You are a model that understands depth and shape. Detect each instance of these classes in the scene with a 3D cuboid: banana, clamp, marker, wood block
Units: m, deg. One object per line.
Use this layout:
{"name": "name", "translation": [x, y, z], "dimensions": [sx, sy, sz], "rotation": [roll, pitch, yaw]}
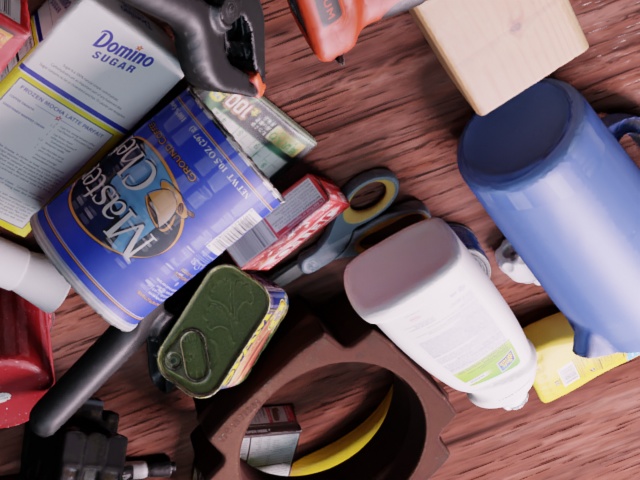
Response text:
{"name": "banana", "translation": [0.043, 0.190, 1.061], "dimensions": [0.069, 0.037, 0.198], "rotation": [34, 113, -14]}
{"name": "clamp", "translation": [-0.069, -0.160, 0.678], "dimensions": [0.120, 0.039, 0.171], "rotation": [-61, 154, -14]}
{"name": "clamp", "translation": [-0.126, 0.059, 0.837], "dimensions": [0.210, 0.036, 0.164], "rotation": [-56, 161, 14]}
{"name": "marker", "translation": [-0.196, 0.219, 1.008], "dimensions": [0.121, 0.020, 0.020], "rotation": [-1, 131, -19]}
{"name": "wood block", "translation": [0.085, -0.191, 0.688], "dimensions": [0.091, 0.090, 0.206], "rotation": [-32, 133, 9]}

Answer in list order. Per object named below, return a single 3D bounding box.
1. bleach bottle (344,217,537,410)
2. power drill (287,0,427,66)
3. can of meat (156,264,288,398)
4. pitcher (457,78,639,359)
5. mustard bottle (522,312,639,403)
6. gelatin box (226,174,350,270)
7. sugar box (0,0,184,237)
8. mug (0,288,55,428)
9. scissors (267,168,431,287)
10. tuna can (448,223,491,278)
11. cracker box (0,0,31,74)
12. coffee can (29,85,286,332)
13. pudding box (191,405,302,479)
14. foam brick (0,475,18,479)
{"name": "bleach bottle", "translation": [0.120, 0.085, 0.923], "dimensions": [0.102, 0.068, 0.250], "rotation": [-30, 136, 9]}
{"name": "power drill", "translation": [0.062, -0.188, 0.576], "dimensions": [0.187, 0.057, 0.184], "rotation": [-22, 135, -2]}
{"name": "can of meat", "translation": [-0.073, 0.071, 0.845], "dimensions": [0.102, 0.057, 0.084], "rotation": [-57, 169, 3]}
{"name": "pitcher", "translation": [0.219, -0.028, 0.872], "dimensions": [0.145, 0.149, 0.242], "rotation": [-25, 133, 25]}
{"name": "mustard bottle", "translation": [0.284, 0.083, 1.032], "dimensions": [0.192, 0.058, 0.096], "rotation": [-28, 134, 6]}
{"name": "gelatin box", "translation": [-0.024, -0.012, 0.822], "dimensions": [0.089, 0.030, 0.073], "rotation": [-37, 171, 10]}
{"name": "sugar box", "translation": [-0.182, -0.088, 0.716], "dimensions": [0.176, 0.048, 0.093], "rotation": [-43, 133, 15]}
{"name": "mug", "translation": [-0.257, 0.085, 0.820], "dimensions": [0.093, 0.081, 0.117], "rotation": [-36, 133, 14]}
{"name": "scissors", "translation": [-0.006, 0.001, 0.882], "dimensions": [0.201, 0.016, 0.096], "rotation": [-20, 133, -2]}
{"name": "tuna can", "translation": [0.105, 0.028, 0.933], "dimensions": [0.086, 0.034, 0.086], "rotation": [-10, 133, -11]}
{"name": "cracker box", "translation": [-0.303, -0.105, 0.639], "dimensions": [0.164, 0.072, 0.214], "rotation": [29, 117, -36]}
{"name": "coffee can", "translation": [-0.109, -0.021, 0.724], "dimensions": [0.140, 0.103, 0.102], "rotation": [-40, 133, 1]}
{"name": "pudding box", "translation": [-0.072, 0.212, 1.033], "dimensions": [0.090, 0.039, 0.114], "rotation": [-2, 131, -20]}
{"name": "foam brick", "translation": [-0.295, 0.253, 0.981], "dimensions": [0.078, 0.053, 0.051], "rotation": [-6, 132, -17]}
